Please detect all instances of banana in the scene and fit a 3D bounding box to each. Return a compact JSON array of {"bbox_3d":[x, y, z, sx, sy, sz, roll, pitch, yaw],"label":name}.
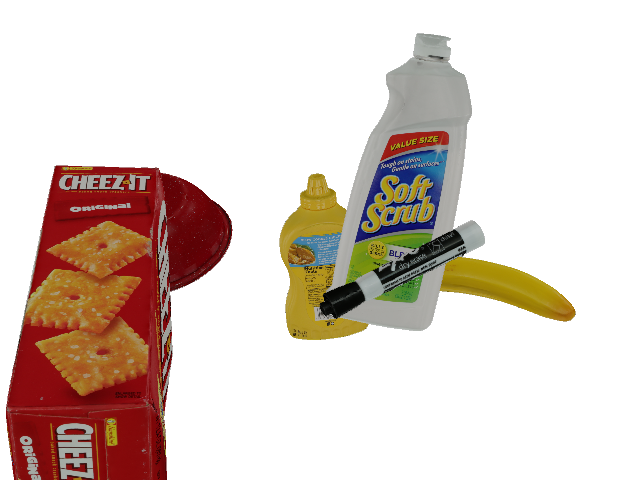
[{"bbox_3d":[0.163,0.048,1.102,0.198,0.037,0.069,7,42,12],"label":"banana"}]

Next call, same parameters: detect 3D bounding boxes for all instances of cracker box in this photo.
[{"bbox_3d":[-0.118,0.080,0.588,0.072,0.164,0.213,0,33,-6],"label":"cracker box"}]

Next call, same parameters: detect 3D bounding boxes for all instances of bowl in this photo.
[{"bbox_3d":[-0.170,-0.018,1.037,0.162,0.055,0.162,-6,40,5],"label":"bowl"}]

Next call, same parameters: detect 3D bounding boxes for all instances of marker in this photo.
[{"bbox_3d":[0.054,0.020,0.713,0.121,0.020,0.020,-26,6,-12],"label":"marker"}]

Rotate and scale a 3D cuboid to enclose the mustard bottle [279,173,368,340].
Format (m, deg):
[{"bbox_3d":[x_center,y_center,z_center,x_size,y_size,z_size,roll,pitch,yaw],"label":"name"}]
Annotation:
[{"bbox_3d":[0.002,0.017,1.216,0.096,0.192,0.058,-6,23,-3],"label":"mustard bottle"}]

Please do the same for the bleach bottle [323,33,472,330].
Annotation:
[{"bbox_3d":[0.070,-0.052,0.923,0.102,0.251,0.068,10,16,8],"label":"bleach bottle"}]
